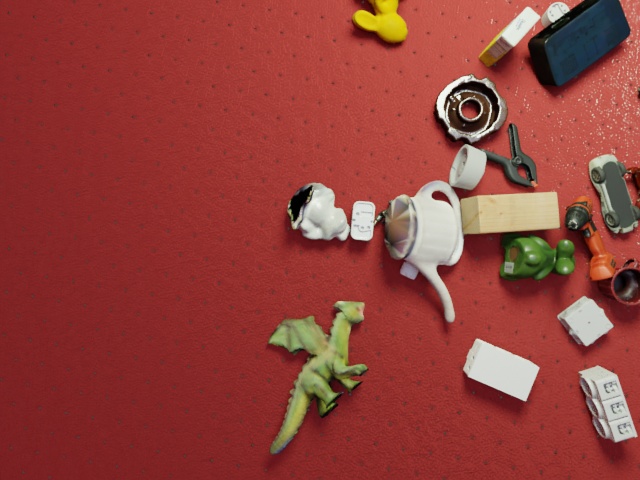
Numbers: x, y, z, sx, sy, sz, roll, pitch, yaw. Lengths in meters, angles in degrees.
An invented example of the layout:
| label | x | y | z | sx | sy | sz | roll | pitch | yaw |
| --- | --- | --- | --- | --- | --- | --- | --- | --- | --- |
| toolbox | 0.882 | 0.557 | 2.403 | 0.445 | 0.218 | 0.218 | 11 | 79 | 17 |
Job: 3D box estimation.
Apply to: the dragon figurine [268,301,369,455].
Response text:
| label | x | y | z | sx | sy | sz | roll | pitch | yaw |
| --- | --- | --- | --- | --- | --- | --- | --- | --- | --- |
| dragon figurine | -0.031 | 0.310 | 1.284 | 0.411 | 0.121 | 0.245 | -40 | 71 | -2 |

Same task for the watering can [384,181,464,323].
| label | x | y | z | sx | sy | sz | roll | pitch | yaw |
| --- | --- | --- | --- | --- | --- | --- | --- | --- | --- |
| watering can | 0.261 | 0.022 | 1.246 | 0.224 | 0.103 | 0.350 | 8 | 81 | -29 |

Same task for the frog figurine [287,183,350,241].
| label | x | y | z | sx | sy | sz | roll | pitch | yaw |
| --- | --- | --- | --- | --- | --- | --- | --- | --- | --- |
| frog figurine | 0.004 | -0.065 | 1.293 | 0.158 | 0.123 | 0.138 | 21 | 80 | -34 |
